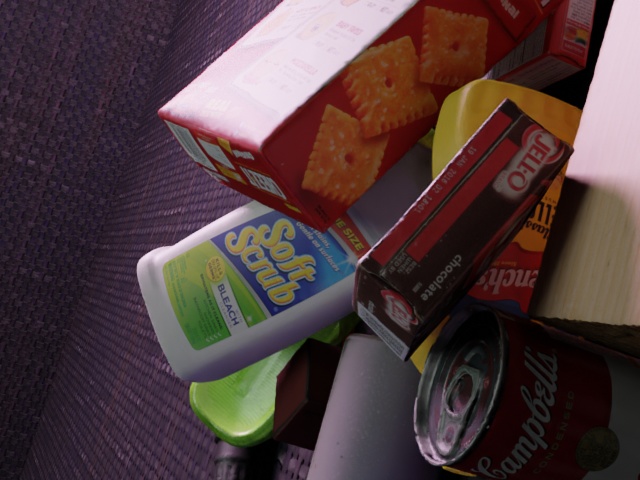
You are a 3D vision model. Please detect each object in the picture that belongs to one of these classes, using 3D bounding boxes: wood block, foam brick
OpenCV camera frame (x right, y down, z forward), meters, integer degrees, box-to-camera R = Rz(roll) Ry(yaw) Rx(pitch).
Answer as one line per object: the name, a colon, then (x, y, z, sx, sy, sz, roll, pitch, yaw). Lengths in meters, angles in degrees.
wood block: (0.164, -0.054, 0.405, 0.091, 0.090, 0.206, -6, 66, 71)
foam brick: (0.015, 0.108, 0.703, 0.053, 0.078, 0.051, -53, 23, 40)

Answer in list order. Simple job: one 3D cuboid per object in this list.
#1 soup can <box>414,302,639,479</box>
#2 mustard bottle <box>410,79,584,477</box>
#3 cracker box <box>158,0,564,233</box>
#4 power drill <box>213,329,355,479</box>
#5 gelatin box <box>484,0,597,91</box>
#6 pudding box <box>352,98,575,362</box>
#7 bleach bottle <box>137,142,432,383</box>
soup can: (0.099, 0.073, 0.442, 0.069, 0.102, 0.068, -161, 90, -73)
mustard bottle: (0.090, 0.022, 0.535, 0.058, 0.096, 0.191, -21, 52, 65)
cracker box: (0.024, -0.111, 0.644, 0.213, 0.072, 0.164, -43, 28, -12)
power drill: (-0.037, 0.116, 0.884, 0.188, 0.057, 0.184, -44, 35, 53)
gelatin box: (0.136, -0.131, 0.669, 0.089, 0.030, 0.073, 157, 129, -66)
pudding box: (0.055, 0.001, 0.448, 0.090, 0.039, 0.113, -47, -8, -10)
bleach bottle: (-0.004, 0.001, 0.669, 0.251, 0.067, 0.102, -32, 72, 33)
